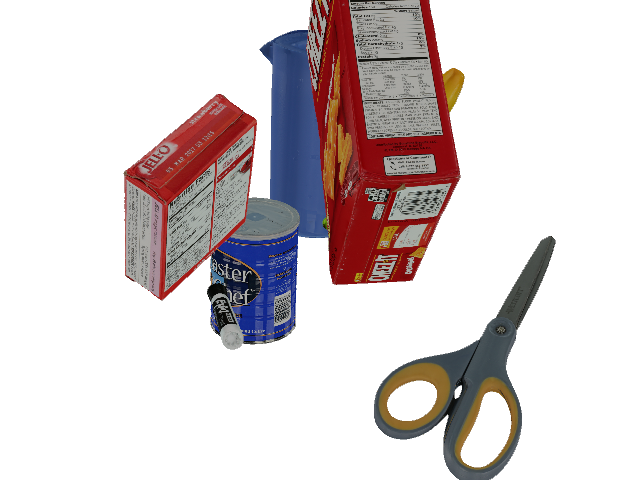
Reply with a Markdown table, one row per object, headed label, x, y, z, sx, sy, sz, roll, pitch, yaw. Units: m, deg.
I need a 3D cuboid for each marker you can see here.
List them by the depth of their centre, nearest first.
| label | x | y | z | sx | sy | sz | roll | pitch | yaw |
| --- | --- | --- | --- | --- | --- | --- | --- | --- | --- |
| marker | -0.087 | 0.066 | 0.965 | 0.020 | 0.020 | 0.121 | 0 | 18 | -13 |

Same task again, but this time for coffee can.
| label | x | y | z | sx | sy | sz | roll | pitch | yaw |
| --- | --- | --- | --- | --- | --- | --- | --- | --- | --- |
| coffee can | -0.077 | 0.034 | 1.236 | 0.103 | 0.140 | 0.103 | 2 | 26 | -1 |

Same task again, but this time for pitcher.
| label | x | y | z | sx | sy | sz | roll | pitch | yaw |
| --- | --- | --- | --- | --- | --- | --- | --- | --- | --- |
| pitcher | 0.009 | -0.129 | 1.311 | 0.144 | 0.243 | 0.149 | -9 | 27 | -29 |

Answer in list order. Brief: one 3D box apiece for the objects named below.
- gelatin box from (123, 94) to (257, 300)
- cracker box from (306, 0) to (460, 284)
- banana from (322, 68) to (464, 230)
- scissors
| label | x | y | z | sx | sy | sz | roll | pitch | yaw |
| --- | --- | --- | --- | --- | --- | --- | --- | --- | --- |
| gelatin box | -0.069 | -0.022 | 0.556 | 0.030 | 0.073 | 0.089 | 33 | -35 | 16 |
| cracker box | 0.035 | -0.097 | 0.765 | 0.072 | 0.214 | 0.164 | -3 | -25 | -8 |
| banana | 0.067 | -0.074 | 0.984 | 0.037 | 0.197 | 0.070 | 40 | -13 | -6 |
| scissors | 0.092 | 0.062 | 0.668 | 0.096 | 0.016 | 0.201 | 8 | 46 | 10 |
